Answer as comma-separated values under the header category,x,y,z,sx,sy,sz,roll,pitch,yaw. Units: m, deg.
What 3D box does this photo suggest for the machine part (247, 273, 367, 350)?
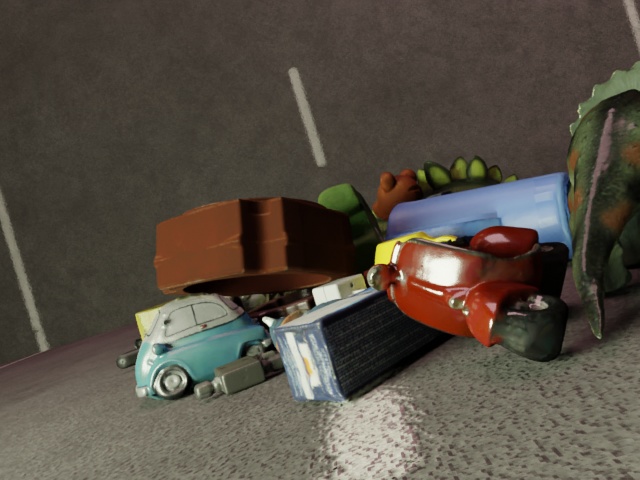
category,x,y,z,sx,sy,sz,roll,pitch,yaw
machine part,-0.017,0.098,0.735,0.179,0.056,0.179,-18,0,0

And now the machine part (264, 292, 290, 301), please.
category,x,y,z,sx,sy,sz,roll,pitch,yaw
machine part,-0.039,0.040,0.934,0.079,0.079,0.243,-17,18,28

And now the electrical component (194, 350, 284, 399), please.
category,x,y,z,sx,sy,sz,roll,pitch,yaw
electrical component,-0.082,0.134,0.540,0.094,0.021,0.063,-18,0,-21

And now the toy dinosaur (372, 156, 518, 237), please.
category,x,y,z,sx,sy,sz,roll,pitch,yaw
toy dinosaur,0.235,-0.052,1.038,0.472,0.198,0.105,-16,-3,14

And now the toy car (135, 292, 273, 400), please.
category,x,y,z,sx,sy,sz,roll,pitch,yaw
toy car,-0.139,0.111,0.613,0.162,0.103,0.109,-19,1,-11

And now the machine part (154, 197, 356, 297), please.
category,x,y,z,sx,sy,sz,roll,pitch,yaw
machine part,-0.076,0.014,0.642,0.202,0.087,0.201,-11,-13,35

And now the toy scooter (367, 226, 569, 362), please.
category,x,y,z,sx,sy,sz,roll,pitch,yaw
toy scooter,0.115,0.029,0.410,0.135,0.075,0.184,11,16,23

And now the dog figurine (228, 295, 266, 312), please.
category,x,y,z,sx,sy,sz,roll,pitch,yaw
dog figurine,-0.078,0.084,0.977,0.190,0.172,0.121,-14,-45,-28

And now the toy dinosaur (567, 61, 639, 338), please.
category,x,y,z,sx,sy,sz,roll,pitch,yaw
toy dinosaur,0.268,-0.062,0.460,0.131,0.192,0.405,-20,-3,35

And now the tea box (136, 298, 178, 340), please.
category,x,y,z,sx,sy,sz,roll,pitch,yaw
tea box,-0.196,0.132,0.799,0.068,0.098,0.169,-17,-2,9

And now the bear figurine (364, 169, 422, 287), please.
category,x,y,z,sx,sy,sz,roll,pitch,yaw
bear figurine,0.131,-0.019,0.954,0.132,0.195,0.120,-19,2,38

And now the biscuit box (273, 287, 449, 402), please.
category,x,y,z,sx,sy,sz,roll,pitch,yaw
biscuit box,0.058,0.069,0.457,0.202,0.062,0.059,-16,-2,-44

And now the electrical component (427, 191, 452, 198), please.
category,x,y,z,sx,sy,sz,roll,pitch,yaw
electrical component,0.218,-0.015,0.908,0.058,0.134,0.115,-18,1,30

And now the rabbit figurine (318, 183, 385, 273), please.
category,x,y,z,sx,sy,sz,roll,pitch,yaw
rabbit figurine,-0.002,-0.002,0.791,0.170,0.121,0.159,-26,6,10

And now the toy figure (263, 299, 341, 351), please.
category,x,y,z,sx,sy,sz,roll,pitch,yaw
toy figure,-0.008,0.093,0.542,0.154,0.064,0.058,-24,29,53
